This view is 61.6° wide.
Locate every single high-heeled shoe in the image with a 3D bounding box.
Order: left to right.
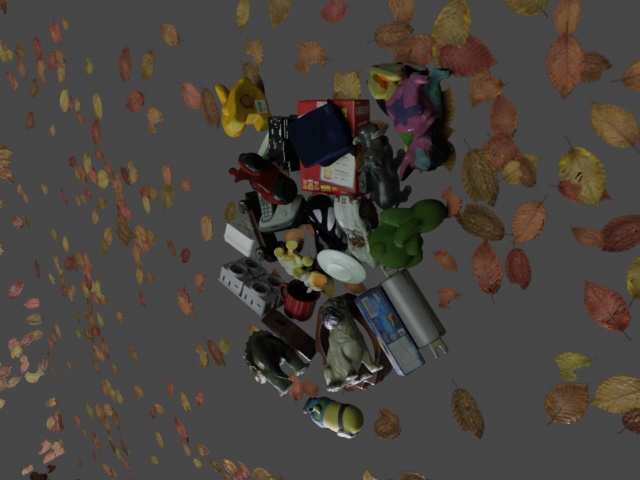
[{"bbox_3d":[-0.003,-0.004,1.290,0.086,0.145,0.248,34,129,31],"label":"high-heeled shoe"}]

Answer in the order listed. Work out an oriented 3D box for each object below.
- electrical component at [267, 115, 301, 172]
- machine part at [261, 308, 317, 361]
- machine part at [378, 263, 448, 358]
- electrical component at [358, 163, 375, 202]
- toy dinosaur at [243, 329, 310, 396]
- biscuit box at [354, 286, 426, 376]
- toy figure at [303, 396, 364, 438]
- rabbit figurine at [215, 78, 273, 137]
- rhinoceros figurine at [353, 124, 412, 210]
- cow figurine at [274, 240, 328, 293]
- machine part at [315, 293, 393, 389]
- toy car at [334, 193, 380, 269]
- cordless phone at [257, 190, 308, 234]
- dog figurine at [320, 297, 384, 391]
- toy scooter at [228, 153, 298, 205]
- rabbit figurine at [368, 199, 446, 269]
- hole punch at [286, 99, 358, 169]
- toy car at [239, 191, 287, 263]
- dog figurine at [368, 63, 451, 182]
[{"bbox_3d":[-0.065,-0.233,1.292,0.058,0.115,0.134,14,114,43],"label":"electrical component"},{"bbox_3d":[-0.078,0.251,1.450,0.179,0.056,0.179,37,170,8],"label":"machine part"},{"bbox_3d":[0.206,0.153,1.206,0.079,0.079,0.243,-41,78,43],"label":"machine part"},{"bbox_3d":[0.110,-0.129,1.204,0.021,0.063,0.093,14,115,38],"label":"electrical component"},{"bbox_3d":[-0.132,0.313,1.452,0.192,0.131,0.404,37,162,9],"label":"toy dinosaur"},{"bbox_3d":[0.154,0.203,1.208,0.202,0.059,0.063,59,170,7],"label":"biscuit box"},{"bbox_3d":[0.036,0.477,1.475,0.180,0.082,0.089,15,117,41],"label":"toy figure"},{"bbox_3d":[-0.218,-0.335,1.402,0.162,0.122,0.173,67,153,5],"label":"rabbit figurine"},{"bbox_3d":[0.128,-0.154,1.147,0.073,0.112,0.190,-2,111,45],"label":"rhinoceros figurine"},{"bbox_3d":[-0.045,0.084,1.411,0.167,0.068,0.098,45,163,25],"label":"cow figurine"},{"bbox_3d":[0.090,0.247,1.341,0.201,0.087,0.201,23,117,35],"label":"machine part"},{"bbox_3d":[0.088,-0.020,1.234,0.074,0.056,0.201,12,137,43],"label":"toy car"},{"bbox_3d":[-0.106,-0.114,1.397,0.147,0.089,0.184,-10,93,44],"label":"cordless phone"},{"bbox_3d":[0.044,0.246,1.270,0.172,0.121,0.191,-44,60,39],"label":"dog figurine"},{"bbox_3d":[-0.148,-0.146,1.305,0.135,0.183,0.075,0,60,44],"label":"toy scooter"},{"bbox_3d":[0.182,-0.030,1.133,0.170,0.159,0.121,-44,64,26],"label":"rabbit figurine"},{"bbox_3d":[0.001,-0.222,1.158,0.116,0.092,0.142,-30,79,38],"label":"hole punch"},{"bbox_3d":[-0.159,-0.035,1.465,0.053,0.089,0.202,-23,88,49],"label":"toy car"},{"bbox_3d":[0.177,-0.234,1.080,0.192,0.108,0.219,22,121,35],"label":"dog figurine"}]
